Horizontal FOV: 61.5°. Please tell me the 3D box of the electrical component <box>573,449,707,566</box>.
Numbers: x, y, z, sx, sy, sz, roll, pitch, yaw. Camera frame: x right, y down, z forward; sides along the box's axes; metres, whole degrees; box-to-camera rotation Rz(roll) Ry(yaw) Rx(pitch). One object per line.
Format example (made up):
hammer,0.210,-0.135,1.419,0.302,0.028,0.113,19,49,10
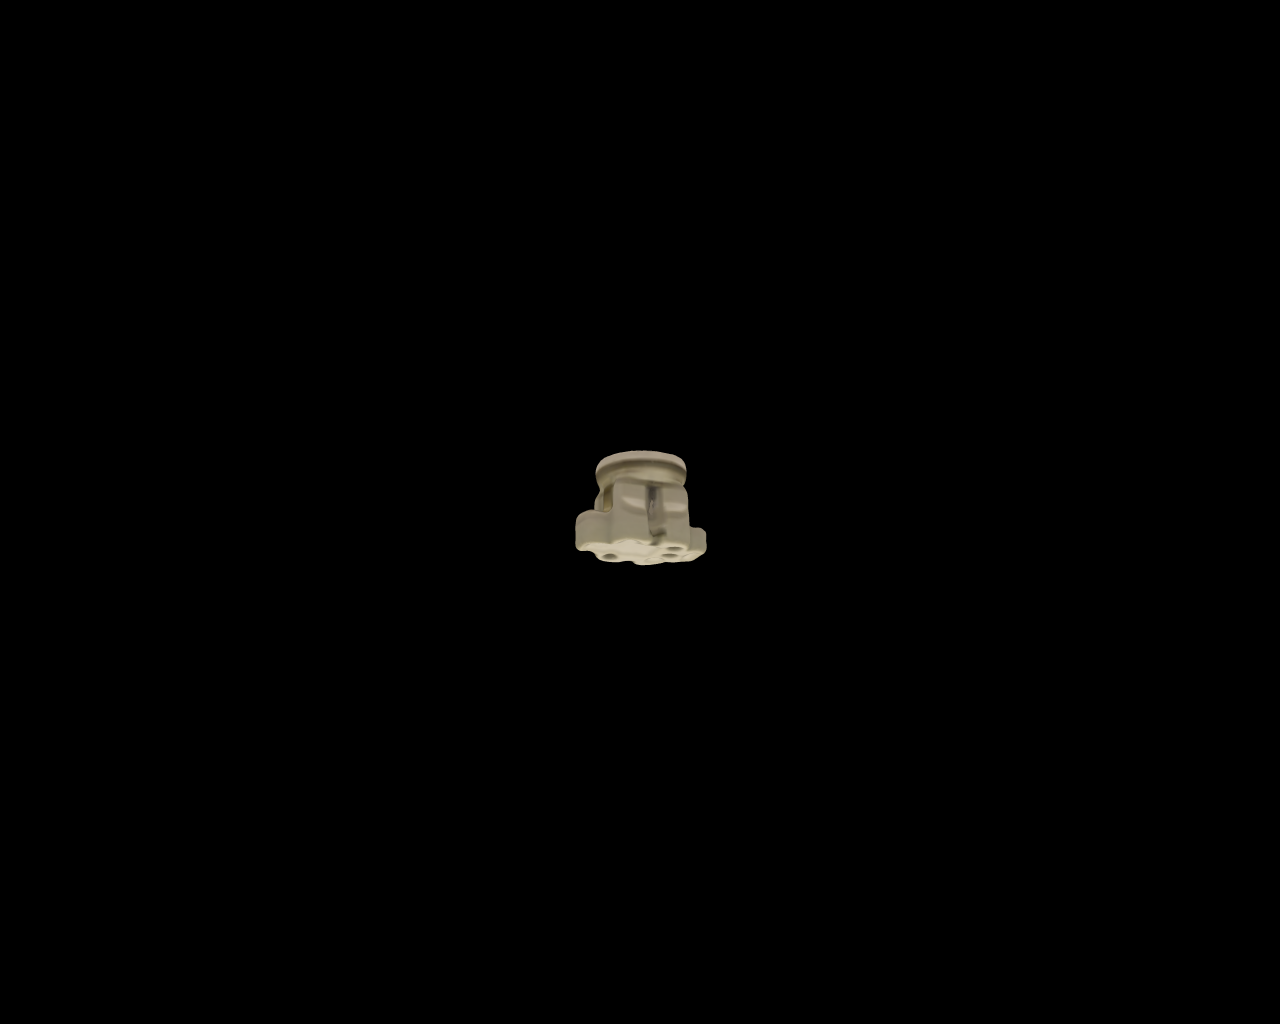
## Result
electrical component,0.001,-0.003,0.650,0.078,0.057,0.058,7,-19,-20
